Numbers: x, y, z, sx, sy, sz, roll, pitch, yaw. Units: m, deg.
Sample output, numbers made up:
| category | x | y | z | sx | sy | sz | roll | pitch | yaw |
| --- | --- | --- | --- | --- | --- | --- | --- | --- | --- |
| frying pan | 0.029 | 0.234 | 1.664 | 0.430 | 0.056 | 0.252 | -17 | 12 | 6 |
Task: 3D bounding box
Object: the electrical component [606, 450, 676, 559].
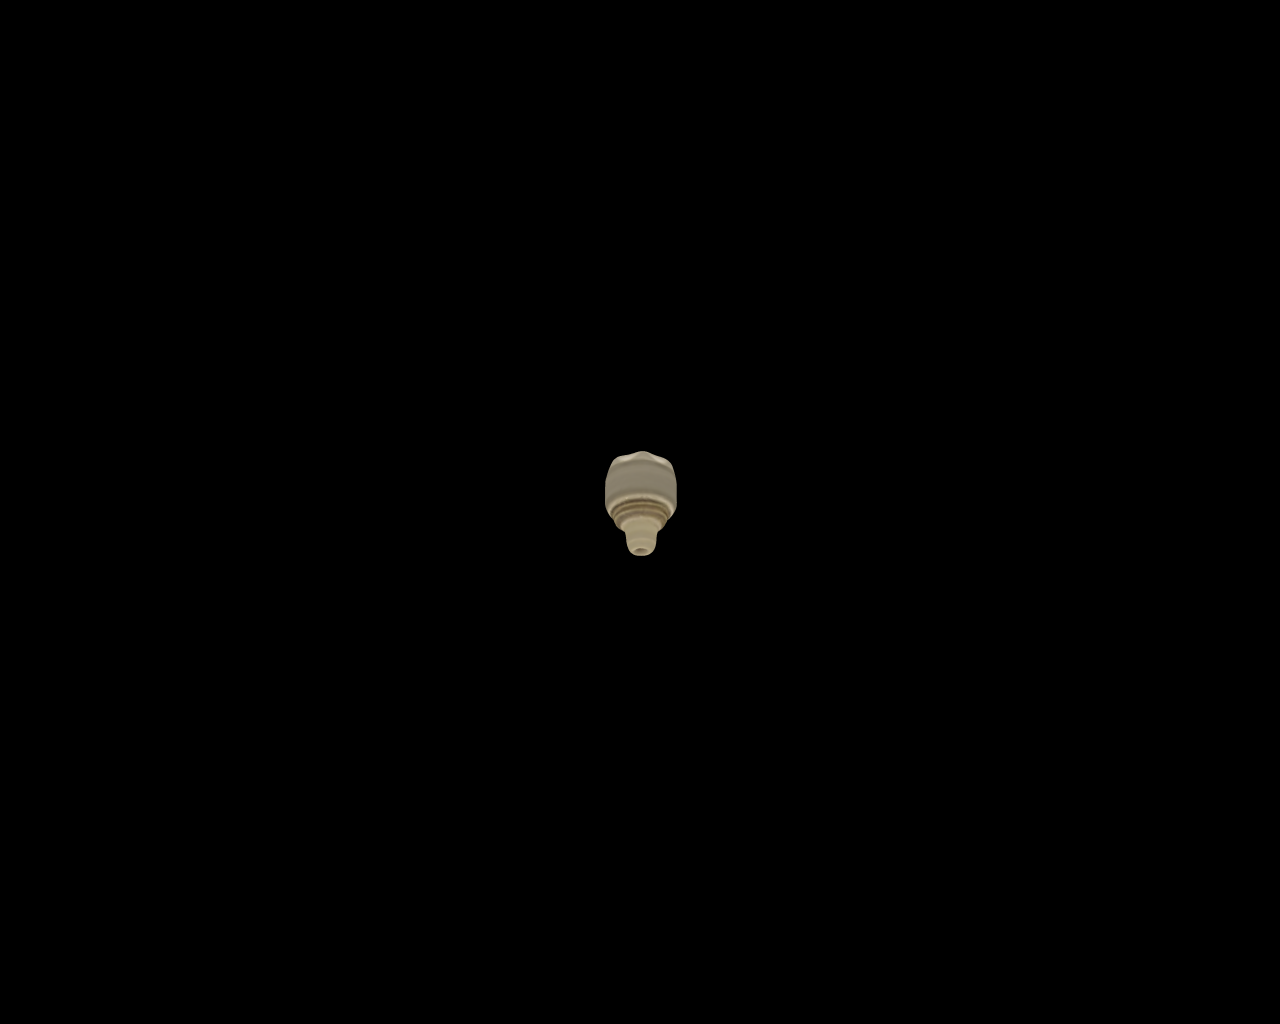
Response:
| category | x | y | z | sx | sy | sz | roll | pitch | yaw |
| --- | --- | --- | --- | --- | --- | --- | --- | --- | --- |
| electrical component | 0.001 | -0.003 | 0.650 | 0.043 | 0.062 | 0.043 | 0 | -29 | 0 |
